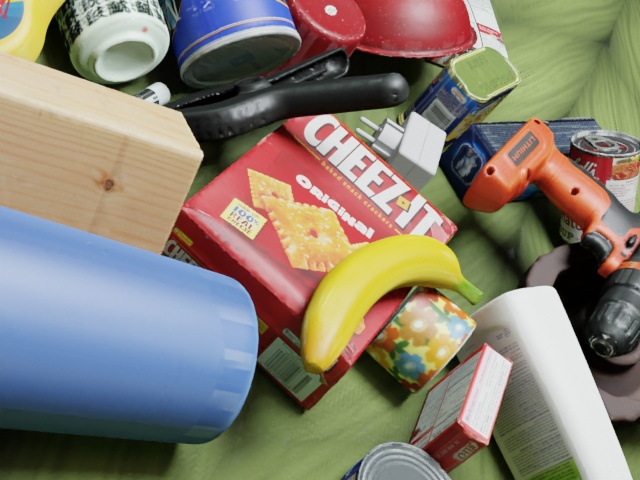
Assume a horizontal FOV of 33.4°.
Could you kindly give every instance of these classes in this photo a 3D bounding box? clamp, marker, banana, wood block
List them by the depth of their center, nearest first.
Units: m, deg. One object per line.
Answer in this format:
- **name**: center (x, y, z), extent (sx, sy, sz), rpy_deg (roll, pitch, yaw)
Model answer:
- **wood block**: center (-0.194, -0.062, 0.693), extent (0.205, 0.091, 0.090), rpy_deg (17, 19, -25)
- **banana**: center (0.044, 0.034, 0.739), extent (0.197, 0.037, 0.070), rpy_deg (-18, 62, -46)
- **marker**: center (-0.158, -0.093, 0.823), extent (0.020, 0.020, 0.120), rpy_deg (44, 41, 3)
- **clamp**: center (-0.042, -0.107, 0.829), extent (0.209, 0.036, 0.165), rpy_deg (-18, 20, -17)

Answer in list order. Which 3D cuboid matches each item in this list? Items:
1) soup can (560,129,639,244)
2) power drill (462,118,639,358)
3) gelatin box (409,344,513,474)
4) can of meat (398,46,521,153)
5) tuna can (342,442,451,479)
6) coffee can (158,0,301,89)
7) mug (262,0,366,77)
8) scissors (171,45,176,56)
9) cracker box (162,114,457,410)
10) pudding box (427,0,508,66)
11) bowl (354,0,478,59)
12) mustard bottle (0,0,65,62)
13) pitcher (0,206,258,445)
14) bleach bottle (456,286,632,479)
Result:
- **soup can**: center (0.268, -0.047, 1.020), extent (0.068, 0.102, 0.068), rpy_deg (1, 26, -1)
- **power drill**: center (0.216, -0.006, 0.895), extent (0.188, 0.057, 0.184), rpy_deg (39, 49, 9)
- **gelatin box**: center (0.102, 0.129, 0.785), extent (0.030, 0.073, 0.089), rpy_deg (36, 41, -6)
- **can of meat**: center (0.137, -0.137, 1.035), extent (0.057, 0.084, 0.101), rpy_deg (50, 42, 8)
- **tuna can**: center (0.054, 0.184, 0.730), extent (0.086, 0.034, 0.086), rpy_deg (21, 45, -22)
- **coffee can**: center (-0.086, -0.210, 0.880), extent (0.102, 0.103, 0.140), rpy_deg (-11, 78, -42)
- **mug**: center (-0.022, -0.186, 0.960), extent (0.117, 0.082, 0.093), rpy_deg (22, 44, -21)
- **scissors**: center (-0.118, -0.233, 0.978), extent (0.096, 0.016, 0.201), rpy_deg (24, 43, -19)
- **cracker box**: center (-0.005, 0.001, 0.817), extent (0.164, 0.072, 0.213), rpy_deg (43, 40, 1)
- **pudding box**: center (0.152, -0.232, 1.166), extent (0.089, 0.039, 0.113), rpy_deg (15, 45, -26)
- **bowl**: center (0.077, -0.230, 1.038), extent (0.162, 0.055, 0.162), rpy_deg (4, 30, -2)
- **mustard bottle**: center (-0.240, -0.159, 0.761), extent (0.096, 0.058, 0.191), rpy_deg (16, 64, 11)
- **pitcher**: center (-0.166, 0.045, 0.626), extent (0.242, 0.145, 0.149), rpy_deg (16, 59, -32)
- **bleach bottle**: center (0.182, 0.166, 0.810), extent (0.067, 0.103, 0.251), rpy_deg (-5, 65, -32)
